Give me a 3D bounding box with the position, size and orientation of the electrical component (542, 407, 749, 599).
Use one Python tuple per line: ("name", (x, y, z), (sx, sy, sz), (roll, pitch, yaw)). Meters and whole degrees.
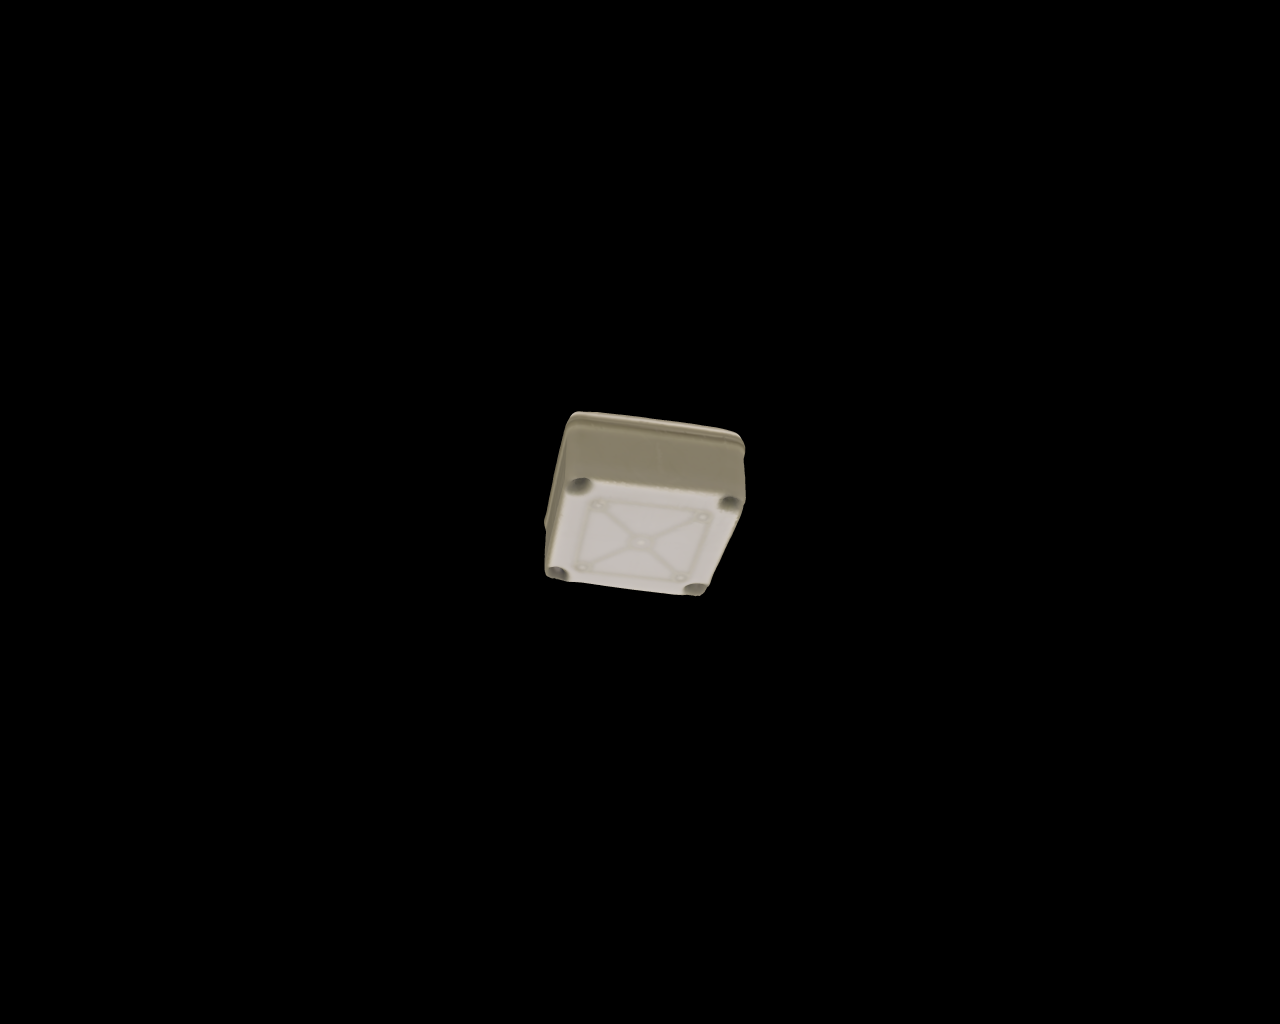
("electrical component", (0.001, -0.003, 0.650), (0.109, 0.056, 0.108), (7, -39, -9))
